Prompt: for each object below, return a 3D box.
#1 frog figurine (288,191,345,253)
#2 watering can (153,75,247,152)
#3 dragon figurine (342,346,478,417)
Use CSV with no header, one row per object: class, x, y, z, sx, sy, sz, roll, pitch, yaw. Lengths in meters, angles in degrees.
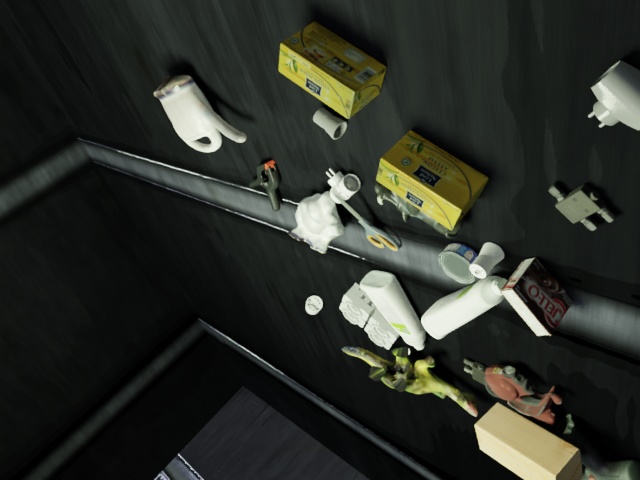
frog figurine,0.004,-0.064,1.272,0.123,0.156,0.139,-15,48,-39
watering can,-0.322,-0.334,1.362,0.105,0.221,0.348,-42,27,-27
dragon figurine,0.266,0.398,1.467,0.239,0.123,0.411,41,-18,-35
